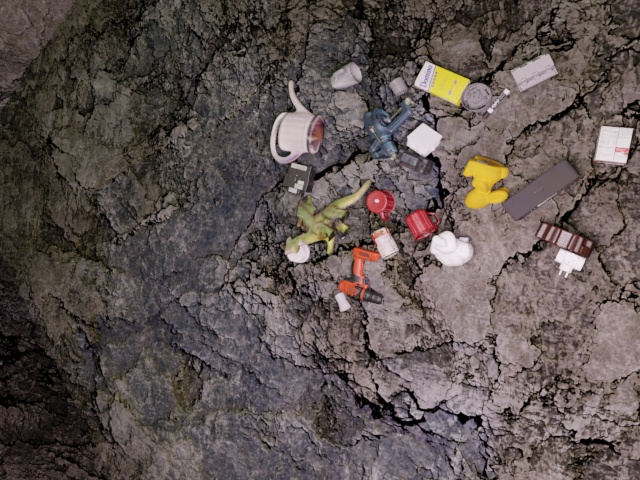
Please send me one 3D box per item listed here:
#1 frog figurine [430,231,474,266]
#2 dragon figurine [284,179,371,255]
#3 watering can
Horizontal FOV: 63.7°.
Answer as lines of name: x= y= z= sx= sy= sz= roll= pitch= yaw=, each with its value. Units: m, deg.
frog figurine: x=0.436 y=0.032 z=1.721 sx=0.138 sy=0.160 sz=0.122 roll=14 pitch=97 yaw=26
dragon figurine: x=0.006 y=-0.100 z=1.977 sx=0.245 sy=0.120 sz=0.412 roll=31 pitch=84 yaw=30
watering can: x=-0.082 y=-0.465 z=2.032 sx=0.225 sy=0.103 sz=0.349 roll=11 pitch=84 yaw=25
